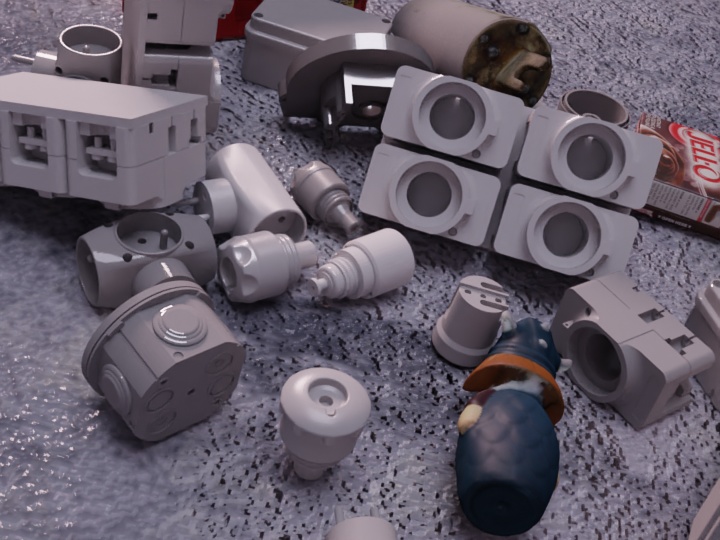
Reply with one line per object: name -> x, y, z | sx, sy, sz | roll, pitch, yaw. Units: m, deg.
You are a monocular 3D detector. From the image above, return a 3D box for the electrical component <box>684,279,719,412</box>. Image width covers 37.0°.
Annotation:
electrical component -> 0.282, 0.049, 0.719 | 0.113, 0.057, 0.078 | -1, 42, -18

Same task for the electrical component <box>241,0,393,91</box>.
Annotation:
electrical component -> -0.035, -0.186, 0.902 | 0.113, 0.057, 0.078 | 19, 39, 6

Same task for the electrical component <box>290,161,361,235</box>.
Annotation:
electrical component -> -0.021, -0.048, 0.761 | 0.035, 0.035, 0.061 | -18, 51, -33

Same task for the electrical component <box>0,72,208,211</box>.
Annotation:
electrical component -> -0.186, -0.084, 0.699 | 0.150, 0.061, 0.089 | 10, 21, 21

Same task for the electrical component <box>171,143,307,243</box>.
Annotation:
electrical component -> -0.088, -0.045, 0.729 | 0.079, 0.043, 0.077 | -11, 46, -28

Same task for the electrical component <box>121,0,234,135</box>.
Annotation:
electrical component -> -0.132, -0.181, 0.765 | 0.060, 0.186, 0.105 | -1, 42, -18

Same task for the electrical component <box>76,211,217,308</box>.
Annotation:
electrical component -> -0.124, 0.005, 0.659 | 0.077, 0.044, 0.079 | -13, 46, -29

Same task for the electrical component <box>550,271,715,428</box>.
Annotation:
electrical component -> 0.169, 0.051, 0.688 | 0.056, 0.050, 0.089 | -17, 48, -33

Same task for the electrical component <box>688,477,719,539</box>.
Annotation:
electrical component -> 0.238, 0.139, 0.559 | 0.109, 0.108, 0.056 | 25, 37, 13

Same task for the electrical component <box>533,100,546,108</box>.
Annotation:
electrical component -> 0.122, -0.105, 0.858 | 0.047, 0.055, 0.055 | -25, 53, -33

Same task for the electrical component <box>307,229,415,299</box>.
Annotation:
electrical component -> 0.000, 0.000, 0.705 | 0.078, 0.040, 0.040 | -21, 51, -35

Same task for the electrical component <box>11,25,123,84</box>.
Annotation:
electrical component -> -0.212, -0.136, 0.773 | 0.079, 0.077, 0.044 | 13, 39, -1

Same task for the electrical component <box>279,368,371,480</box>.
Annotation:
electrical component -> -0.022, 0.087, 0.578 | 0.048, 0.062, 0.048 | 9, 39, -7

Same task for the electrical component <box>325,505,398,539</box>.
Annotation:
electrical component -> 0.003, 0.148, 0.527 | 0.077, 0.043, 0.079 | 4, 40, -12

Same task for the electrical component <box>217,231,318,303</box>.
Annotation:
electrical component -> -0.058, -0.004, 0.691 | 0.062, 0.043, 0.043 | -15, 47, -32

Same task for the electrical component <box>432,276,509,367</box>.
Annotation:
electrical component -> 0.071, 0.032, 0.682 | 0.040, 0.046, 0.040 | 12, 38, -10

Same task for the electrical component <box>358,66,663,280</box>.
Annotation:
electrical component -> 0.103, -0.065, 0.750 | 0.186, 0.105, 0.060 | 17, 5, 3

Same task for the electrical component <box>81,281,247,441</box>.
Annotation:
electrical component -> -0.105, 0.049, 0.585 | 0.080, 0.080, 0.051 | -23, 57, -36
